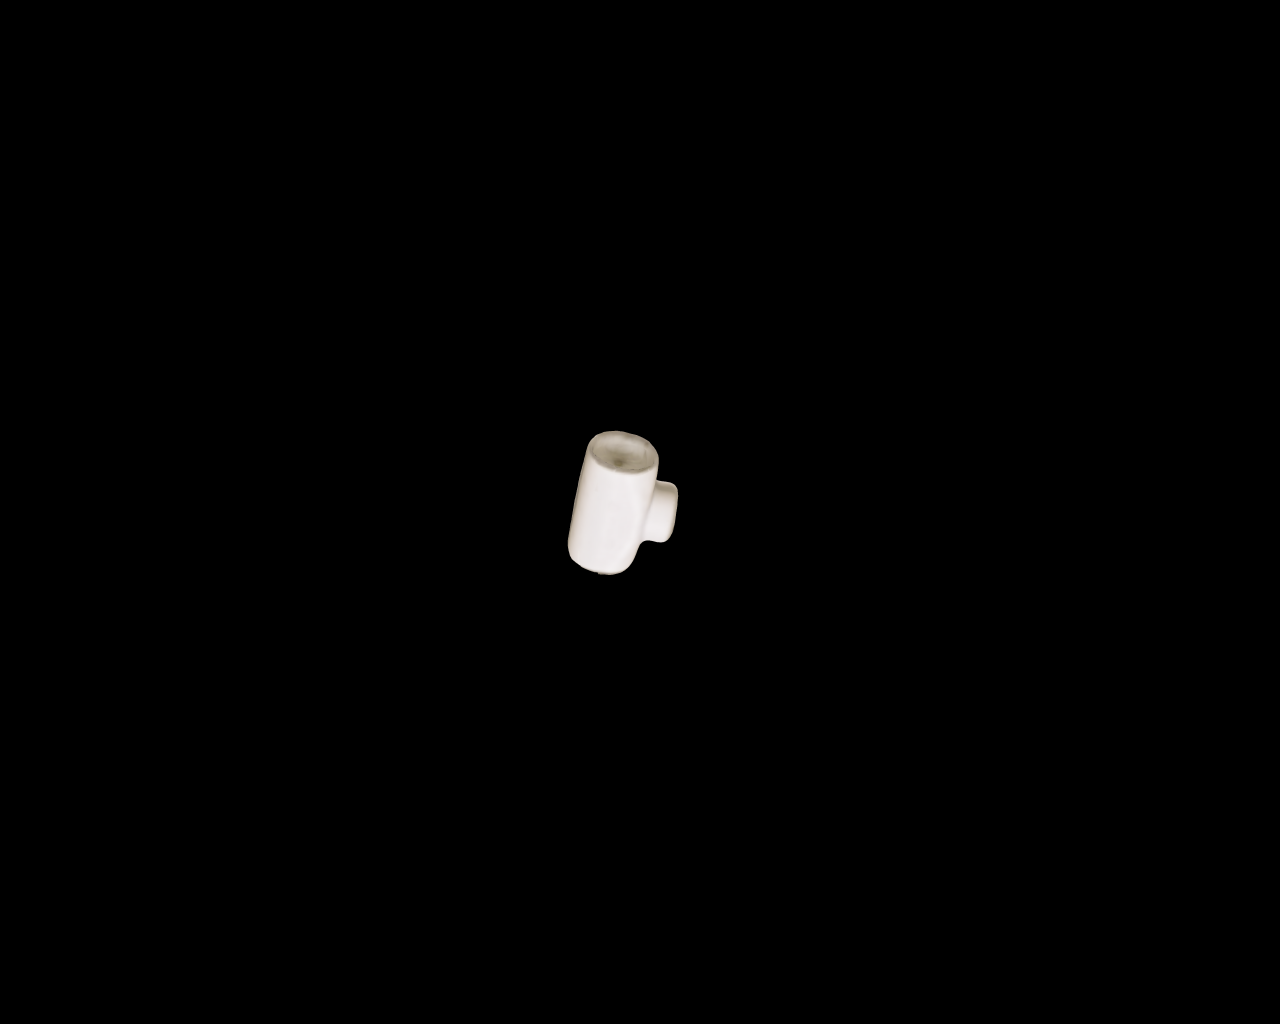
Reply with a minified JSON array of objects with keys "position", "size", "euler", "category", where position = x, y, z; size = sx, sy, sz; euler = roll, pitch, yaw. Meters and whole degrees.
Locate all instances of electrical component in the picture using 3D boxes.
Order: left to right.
[{"position":[0.001,-0.003,0.650],"size":[0.079,0.077,0.044],"euler":[9,36,-7],"category":"electrical component"}]
